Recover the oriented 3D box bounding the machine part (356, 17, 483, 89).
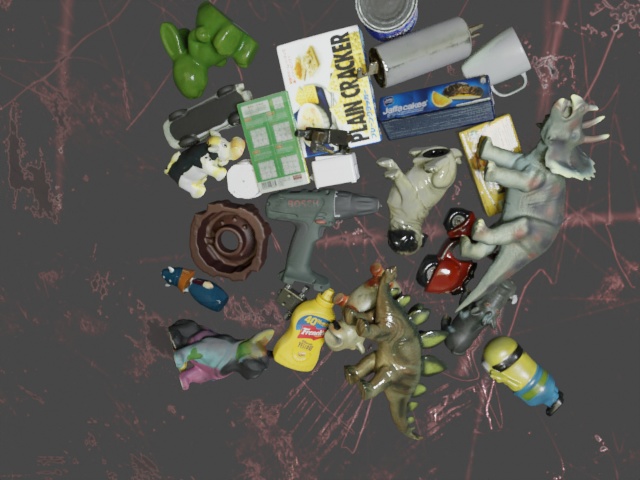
[{"bbox_3d":[0.178,-0.332,0.956,0.243,0.079,0.079,-23,99,-5],"label":"machine part"}]

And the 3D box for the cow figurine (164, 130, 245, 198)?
[{"bbox_3d":[-0.229,-0.163,1.068,0.167,0.068,0.098,-36,127,27],"label":"cow figurine"}]

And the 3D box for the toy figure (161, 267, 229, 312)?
[{"bbox_3d":[-0.275,0.102,1.176,0.154,0.058,0.064,30,101,7],"label":"toy figure"}]

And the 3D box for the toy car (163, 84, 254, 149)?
[{"bbox_3d":[-0.224,-0.247,1.084,0.202,0.056,0.073,-22,93,13],"label":"toy car"}]

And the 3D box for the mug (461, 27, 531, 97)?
[{"bbox_3d":[0.316,-0.308,0.967,0.107,0.081,0.109,-23,115,24],"label":"mug"}]

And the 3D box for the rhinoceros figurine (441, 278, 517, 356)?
[{"bbox_3d":[0.308,0.142,1.055,0.073,0.112,0.190,35,115,3],"label":"rhinoceros figurine"}]

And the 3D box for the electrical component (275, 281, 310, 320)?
[{"bbox_3d":[-0.064,0.128,1.162,0.063,0.021,0.094,33,108,1],"label":"electrical component"}]

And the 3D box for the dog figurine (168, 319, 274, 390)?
[{"bbox_3d":[-0.209,0.236,1.175,0.219,0.192,0.108,-10,122,-17],"label":"dog figurine"}]

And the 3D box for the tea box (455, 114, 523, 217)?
[{"bbox_3d":[0.328,-0.140,1.004,0.098,0.068,0.169,-18,99,12],"label":"tea box"}]

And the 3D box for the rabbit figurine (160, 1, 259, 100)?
[{"bbox_3d":[-0.231,-0.357,1.024,0.159,0.121,0.170,41,104,5],"label":"rabbit figurine"}]

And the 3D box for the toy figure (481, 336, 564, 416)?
[{"bbox_3d":[0.408,0.268,1.083,0.180,0.082,0.089,36,88,8],"label":"toy figure"}]

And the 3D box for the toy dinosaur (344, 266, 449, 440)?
[{"bbox_3d":[0.154,0.245,1.068,0.199,0.105,0.470,-12,121,-16],"label":"toy dinosaur"}]

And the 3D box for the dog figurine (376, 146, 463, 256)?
[{"bbox_3d":[0.202,-0.072,1.039,0.172,0.121,0.190,-11,117,12],"label":"dog figurine"}]

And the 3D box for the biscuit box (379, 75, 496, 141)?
[{"bbox_3d":[0.210,-0.238,0.978,0.203,0.062,0.059,-7,60,22],"label":"biscuit box"}]

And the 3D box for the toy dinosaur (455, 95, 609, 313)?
[{"bbox_3d":[0.359,-0.051,0.931,0.192,0.131,0.404,9,111,6],"label":"toy dinosaur"}]

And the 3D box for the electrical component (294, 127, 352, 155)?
[{"bbox_3d":[0.013,-0.178,0.969,0.078,0.102,0.045,12,104,34],"label":"electrical component"}]

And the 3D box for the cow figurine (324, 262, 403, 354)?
[{"bbox_3d":[0.087,0.153,1.103,0.195,0.086,0.127,-42,130,3],"label":"cow figurine"}]

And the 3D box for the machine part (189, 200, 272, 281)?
[{"bbox_3d":[-0.190,0.000,1.137,0.179,0.056,0.179,3,104,10],"label":"machine part"}]

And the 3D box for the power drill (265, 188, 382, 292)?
[{"bbox_3d":[-0.002,-0.003,1.091,0.232,0.086,0.207,10,109,9],"label":"power drill"}]

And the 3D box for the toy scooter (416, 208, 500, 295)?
[{"bbox_3d":[0.280,0.038,1.054,0.135,0.075,0.183,26,102,2],"label":"toy scooter"}]
